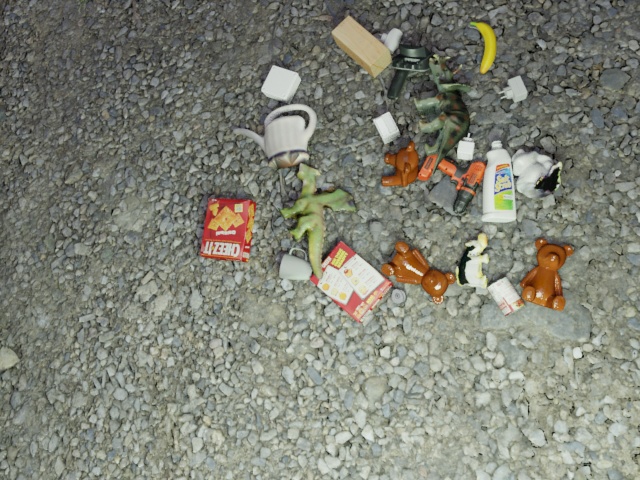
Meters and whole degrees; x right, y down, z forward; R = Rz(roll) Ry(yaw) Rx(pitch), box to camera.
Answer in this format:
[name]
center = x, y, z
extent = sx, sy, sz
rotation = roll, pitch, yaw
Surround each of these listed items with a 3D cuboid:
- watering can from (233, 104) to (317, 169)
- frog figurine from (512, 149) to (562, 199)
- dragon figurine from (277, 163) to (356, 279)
[watering can]
center = -0.159, -0.355, 1.830
extent = 0.345, 0.103, 0.227
rotation = -13, 74, 26
[frog figurine]
center = 0.649, -0.203, 1.578
extent = 0.137, 0.121, 0.162
rotation = -55, 34, 8
[dragon figurine]
center = 0.005, -0.086, 1.704
extent = 0.243, 0.120, 0.417
rotation = -29, 63, -1
